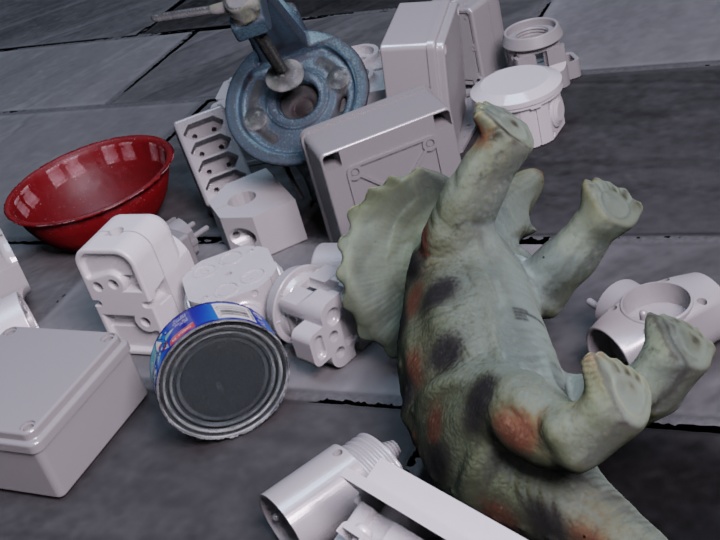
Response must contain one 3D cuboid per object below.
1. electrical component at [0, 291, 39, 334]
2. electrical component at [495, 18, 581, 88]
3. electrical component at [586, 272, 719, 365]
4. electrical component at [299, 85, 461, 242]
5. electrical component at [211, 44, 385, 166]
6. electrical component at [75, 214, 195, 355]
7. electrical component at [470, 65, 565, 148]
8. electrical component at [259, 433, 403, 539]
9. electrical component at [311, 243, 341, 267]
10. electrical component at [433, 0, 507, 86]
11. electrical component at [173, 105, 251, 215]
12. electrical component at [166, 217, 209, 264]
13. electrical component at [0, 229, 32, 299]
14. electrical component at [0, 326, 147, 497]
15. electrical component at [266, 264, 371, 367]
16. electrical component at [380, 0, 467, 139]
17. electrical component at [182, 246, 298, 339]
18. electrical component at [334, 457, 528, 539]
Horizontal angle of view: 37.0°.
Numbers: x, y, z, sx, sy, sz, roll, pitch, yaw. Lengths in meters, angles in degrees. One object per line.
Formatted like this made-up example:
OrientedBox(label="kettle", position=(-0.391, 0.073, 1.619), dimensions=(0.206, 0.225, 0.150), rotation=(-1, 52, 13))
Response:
OrientedBox(label="electrical component", position=(-0.272, 0.051, 0.823), dimensions=(0.047, 0.055, 0.055), rotation=(-27, 32, -10))
OrientedBox(label="electrical component", position=(0.167, -0.203, 1.023), dimensions=(0.078, 0.057, 0.058), rotation=(-17, 31, -1))
OrientedBox(label="electrical component", position=(0.171, 0.030, 0.657), dimensions=(0.077, 0.044, 0.079), rotation=(-26, 32, -16))
OrientedBox(label="electrical component", position=(0.022, -0.071, 0.828), dimensions=(0.109, 0.108, 0.056), rotation=(-22, 34, -9))
OrientedBox(label="electrical component", position=(-0.050, -0.163, 1.057), dimensions=(0.186, 0.060, 0.105), rotation=(-9, 32, 12))
OrientedBox(label="electrical component", position=(-0.161, 0.008, 0.799), dimensions=(0.054, 0.095, 0.059), rotation=(1, 35, 26))
OrientedBox(label="electrical component", position=(0.140, -0.144, 0.945), dimensions=(0.080, 0.051, 0.080), rotation=(-12, 31, 7))
OrientedBox(label="electrical component", position=(-0.011, 0.120, 0.598), dimensions=(0.081, 0.043, 0.043), rotation=(-32, 34, -24))
OrientedBox(label="electrical component", position=(0.000, 0.000, 0.790), dimensions=(0.078, 0.040, 0.040), rotation=(1, 35, 25))
OrientedBox(label="electrical component", position=(0.105, -0.239, 1.070), dimensions=(0.062, 0.096, 0.061), rotation=(11, 40, 37))
OrientedBox(label="electrical component", position=(-0.131, -0.095, 0.981), dimensions=(0.047, 0.083, 0.075), rotation=(-22, -7, -9))
OrientedBox(label="electrical component", position=(-0.159, -0.018, 0.887), dimensions=(0.083, 0.047, 0.076), rotation=(16, 43, 42))
OrientedBox(label="electrical component", position=(-0.331, -0.011, 0.915), dimensions=(0.062, 0.089, 0.150), rotation=(-27, 32, -17))
OrientedBox(label="electrical component", position=(-0.220, 0.093, 0.728), dimensions=(0.109, 0.056, 0.108), rotation=(1, 35, 27))
OrientedBox(label="electrical component", position=(-0.027, 0.028, 0.741), dimensions=(0.057, 0.058, 0.078), rotation=(18, 44, 39))
OrientedBox(label="electrical component", position=(0.058, -0.171, 0.958), dimensions=(0.056, 0.108, 0.108), rotation=(0, 34, 13))
OrientedBox(label="electrical component", position=(-0.088, 0.023, 0.783), dimensions=(0.080, 0.051, 0.080), rotation=(-12, 31, 7))
OrientedBox(label="electrical component", position=(0.043, 0.147, 0.509), dimensions=(0.121, 0.078, 0.063), rotation=(21, 69, 45))
